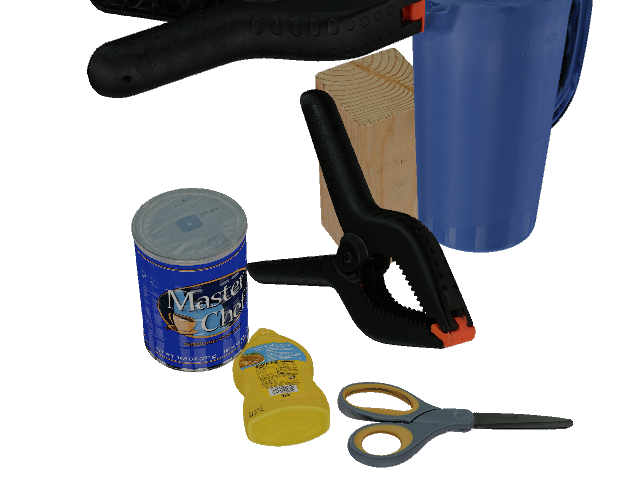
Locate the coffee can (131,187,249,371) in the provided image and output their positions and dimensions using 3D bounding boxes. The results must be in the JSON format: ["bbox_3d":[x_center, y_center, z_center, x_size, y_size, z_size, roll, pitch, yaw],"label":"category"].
[{"bbox_3d":[-0.118,0.037,0.991,0.103,0.140,0.103,1,40,-1],"label":"coffee can"}]

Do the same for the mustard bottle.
[{"bbox_3d":[-0.054,0.162,1.261,0.096,0.058,0.192,-8,30,-9],"label":"mustard bottle"}]

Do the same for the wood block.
[{"bbox_3d":[0.056,-0.076,1.075,0.090,0.206,0.091,-22,50,-17],"label":"wood block"}]

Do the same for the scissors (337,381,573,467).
[{"bbox_3d":[0.109,0.165,0.902,0.202,0.016,0.096,11,40,10],"label":"scissors"}]

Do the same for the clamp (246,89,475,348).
[{"bbox_3d":[0.030,-0.001,0.752,0.036,0.165,0.210,-10,33,-41],"label":"clamp"}]

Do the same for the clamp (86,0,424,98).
[{"bbox_3d":[-0.032,-0.102,0.503,0.171,0.039,0.120,-3,40,0],"label":"clamp"}]

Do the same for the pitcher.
[{"bbox_3d":[0.151,-0.118,0.928,0.149,0.243,0.145,6,33,12],"label":"pitcher"}]
